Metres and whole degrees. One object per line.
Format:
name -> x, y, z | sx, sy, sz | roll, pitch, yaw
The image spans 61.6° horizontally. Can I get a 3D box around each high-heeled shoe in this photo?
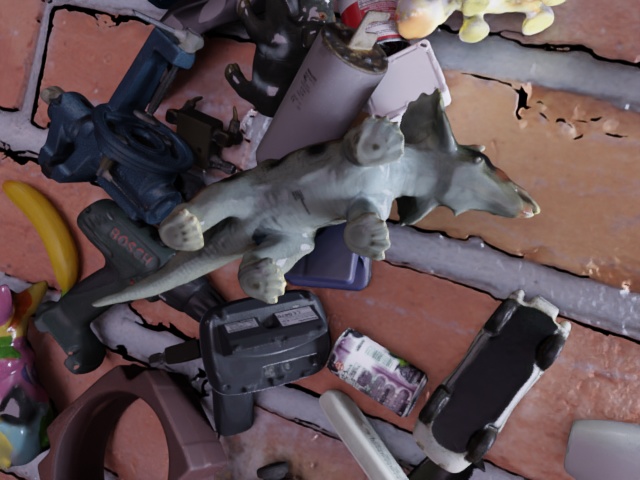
high-heeled shoe -> -0.121, -0.252, 0.662 | 0.145, 0.086, 0.248 | 25, 119, -14

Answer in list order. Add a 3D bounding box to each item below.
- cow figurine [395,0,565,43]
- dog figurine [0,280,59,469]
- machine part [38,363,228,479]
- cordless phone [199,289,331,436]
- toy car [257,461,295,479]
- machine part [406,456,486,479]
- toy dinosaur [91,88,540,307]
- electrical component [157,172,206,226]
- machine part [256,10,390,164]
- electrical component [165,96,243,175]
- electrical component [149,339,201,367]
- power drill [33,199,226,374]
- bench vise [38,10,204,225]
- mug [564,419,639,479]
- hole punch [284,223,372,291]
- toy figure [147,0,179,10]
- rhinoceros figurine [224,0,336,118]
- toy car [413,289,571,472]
cow figurine -> 0.155, -0.258, 0.545 | 0.167, 0.068, 0.098 | -6, 71, 1
dog figurine -> -0.414, 0.164, 0.721 | 0.192, 0.108, 0.219 | 25, 98, 15
machine part -> -0.227, 0.271, 0.651 | 0.201, 0.087, 0.201 | -42, 62, 9
cordless phone -> -0.062, 0.156, 0.630 | 0.089, 0.146, 0.184 | -129, 37, -51
toy car -> -0.109, 0.336, 0.656 | 0.202, 0.053, 0.089 | -23, 69, 17
machine part -> 0.119, 0.269, 0.592 | 0.084, 0.039, 0.139 | 45, 104, 17
toy dinosaur -> -0.013, -0.037, 0.515 | 0.405, 0.192, 0.131 | -14, 102, 16
electrical component -> -0.181, -0.050, 0.675 | 0.075, 0.047, 0.119 | -50, 60, 11
machine part -> -0.003, -0.135, 0.565 | 0.079, 0.079, 0.243 | 50, 135, 11
electrical component -> -0.143, -0.133, 0.670 | 0.102, 0.045, 0.078 | 20, 125, 19
electrical component -> -0.159, 0.137, 0.660 | 0.094, 0.063, 0.021 | -16, 79, 2
power drill -> -0.249, 0.079, 0.684 | 0.207, 0.086, 0.232 | -43, 87, 18
bench vise -> -0.216, -0.145, 0.612 | 0.224, 0.129, 0.240 | 48, 114, 23
mug -> 0.294, 0.225, 0.519 | 0.107, 0.081, 0.109 | 14, 101, 28
hole punch -> -0.001, -0.002, 0.603 | 0.142, 0.092, 0.115 | 2, 88, 21
toy figure -> -0.231, -0.362, 0.686 | 0.154, 0.064, 0.057 | 55, 142, 15
rhinoceros figurine -> -0.033, -0.221, 0.582 | 0.112, 0.073, 0.190 | 47, 128, 25
toy car -> 0.174, 0.142, 0.551 | 0.074, 0.056, 0.201 | 37, 86, 20
